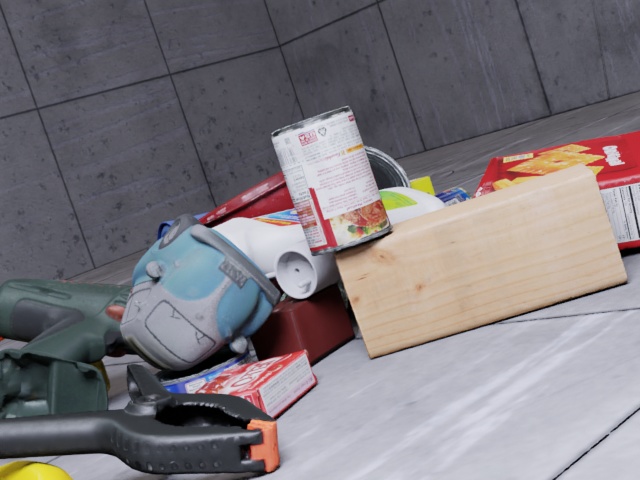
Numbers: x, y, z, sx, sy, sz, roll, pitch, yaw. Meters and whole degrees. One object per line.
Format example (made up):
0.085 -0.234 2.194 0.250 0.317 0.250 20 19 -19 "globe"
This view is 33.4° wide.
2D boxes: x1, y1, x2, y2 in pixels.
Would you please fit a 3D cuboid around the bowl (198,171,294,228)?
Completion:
-0.051 -0.030 1.108 0.162 0.055 0.162 -28 7 4 "bowl"

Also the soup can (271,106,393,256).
0.009 -0.046 0.834 0.068 0.102 0.068 -19 4 1 "soup can"

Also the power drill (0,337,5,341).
-0.382 0.142 1.054 0.187 0.057 0.184 -50 8 0 "power drill"

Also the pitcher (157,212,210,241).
-0.080 0.008 1.410 0.242 0.145 0.149 -18 42 -24 "pitcher"

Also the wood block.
0.126 0.015 0.851 0.206 0.090 0.090 -18 6 10 "wood block"

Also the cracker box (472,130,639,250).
0.251 -0.046 0.955 0.214 0.072 0.164 -11 16 21 "cracker box"

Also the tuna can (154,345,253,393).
-0.094 0.116 0.880 0.086 0.034 0.086 -18 6 2 "tuna can"

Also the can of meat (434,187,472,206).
0.115 -0.007 1.140 0.102 0.057 0.083 -46 -14 35 "can of meat"

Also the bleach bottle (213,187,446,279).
-0.007 0.001 1.008 0.250 0.068 0.103 -10 19 -29 "bleach bottle"

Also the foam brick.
-0.017 0.076 0.918 0.053 0.051 0.078 -15 7 36 "foam brick"

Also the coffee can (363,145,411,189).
0.030 -0.025 1.204 0.102 0.103 0.140 -22 -21 -32 "coffee can"

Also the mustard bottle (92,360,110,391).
-0.294 0.151 1.062 0.096 0.058 0.192 -23 7 -39 "mustard bottle"

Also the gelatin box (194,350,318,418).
-0.053 0.113 0.791 0.073 0.030 0.089 -16 6 27 "gelatin box"

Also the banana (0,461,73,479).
-0.188 0.171 0.679 0.069 0.037 0.198 -45 18 -30 "banana"

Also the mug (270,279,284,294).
-0.042 0.038 1.131 0.081 0.093 0.117 -22 -21 12 "mug"

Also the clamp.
-0.107 0.118 0.703 0.210 0.036 0.164 0 11 29 "clamp"

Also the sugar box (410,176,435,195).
0.081 -0.018 1.294 0.048 0.093 0.176 -21 6 -28 "sugar box"
